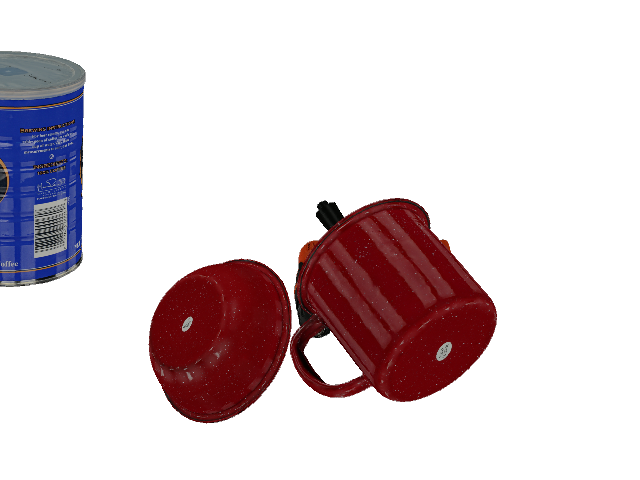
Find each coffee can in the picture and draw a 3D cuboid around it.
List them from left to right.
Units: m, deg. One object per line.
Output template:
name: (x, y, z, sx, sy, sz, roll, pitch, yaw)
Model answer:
coffee can: (-0.218, -0.052, 0.748, 0.103, 0.140, 0.103, 5, 23, -2)

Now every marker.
marker: (0.033, 0.018, 0.833, 0.020, 0.121, 0.020, -31, -18, -11)

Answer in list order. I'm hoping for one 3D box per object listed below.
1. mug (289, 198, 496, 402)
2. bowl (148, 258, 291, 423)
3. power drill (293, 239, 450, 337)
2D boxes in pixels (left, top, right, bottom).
mug: (0.036, 0.044, 0.607, 0.117, 0.082, 0.093, -36, -36, -4)
bowl: (-0.106, 0.084, 0.985, 0.162, 0.162, 0.055, 0, -22, 39)
power drill: (0.063, 0.051, 1.235, 0.187, 0.057, 0.184, -2, 28, 1)
